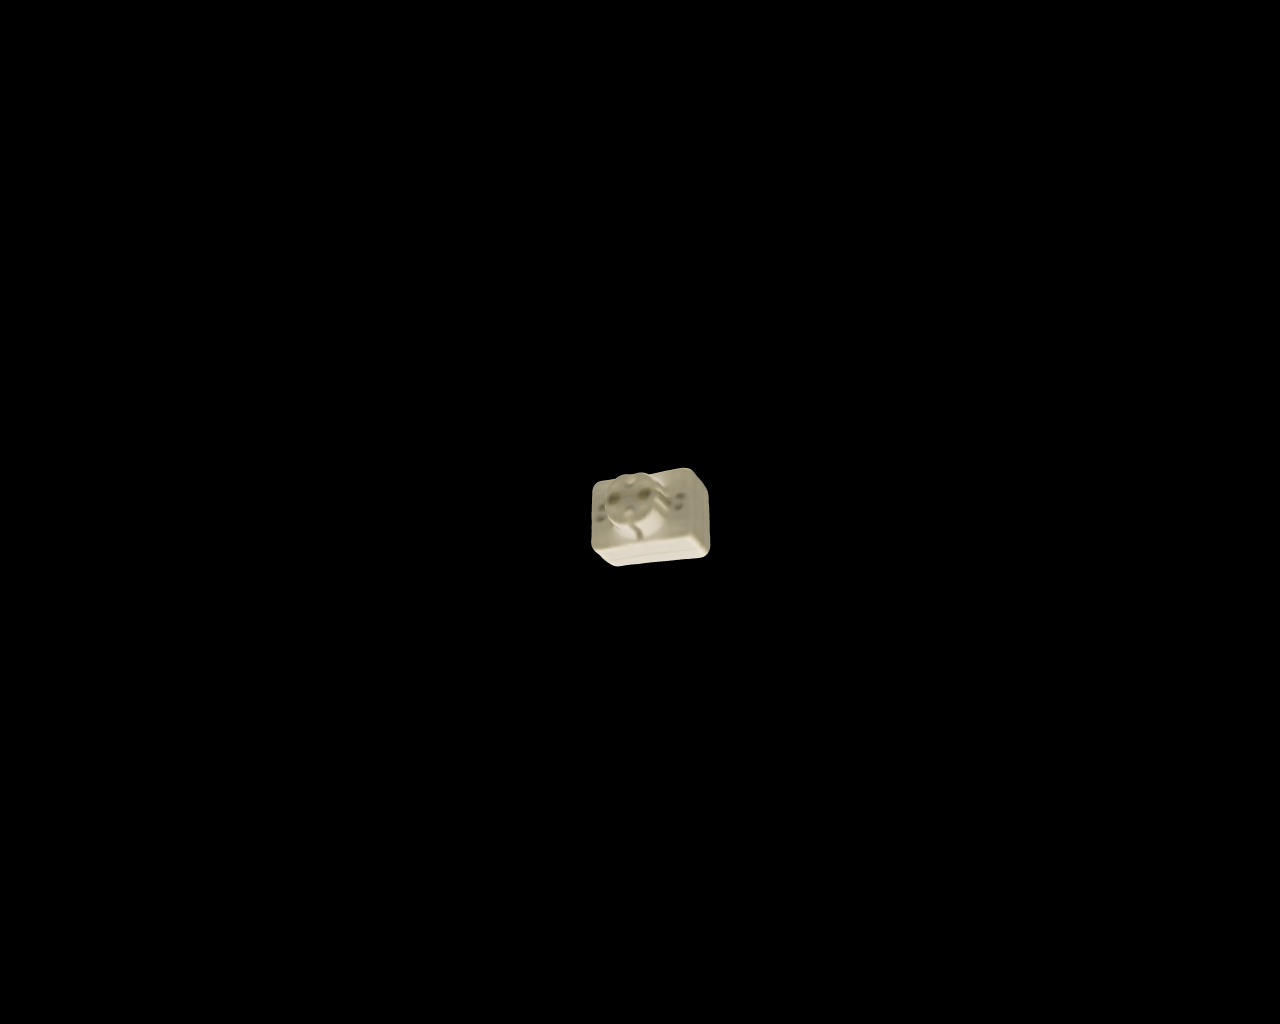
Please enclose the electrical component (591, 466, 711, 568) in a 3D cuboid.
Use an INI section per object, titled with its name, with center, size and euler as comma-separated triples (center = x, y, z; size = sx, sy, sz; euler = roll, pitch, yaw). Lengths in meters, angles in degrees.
[electrical component]
center = 0.001, -0.003, 0.650
size = 0.066, 0.047, 0.076
euler = -8, -23, 18
